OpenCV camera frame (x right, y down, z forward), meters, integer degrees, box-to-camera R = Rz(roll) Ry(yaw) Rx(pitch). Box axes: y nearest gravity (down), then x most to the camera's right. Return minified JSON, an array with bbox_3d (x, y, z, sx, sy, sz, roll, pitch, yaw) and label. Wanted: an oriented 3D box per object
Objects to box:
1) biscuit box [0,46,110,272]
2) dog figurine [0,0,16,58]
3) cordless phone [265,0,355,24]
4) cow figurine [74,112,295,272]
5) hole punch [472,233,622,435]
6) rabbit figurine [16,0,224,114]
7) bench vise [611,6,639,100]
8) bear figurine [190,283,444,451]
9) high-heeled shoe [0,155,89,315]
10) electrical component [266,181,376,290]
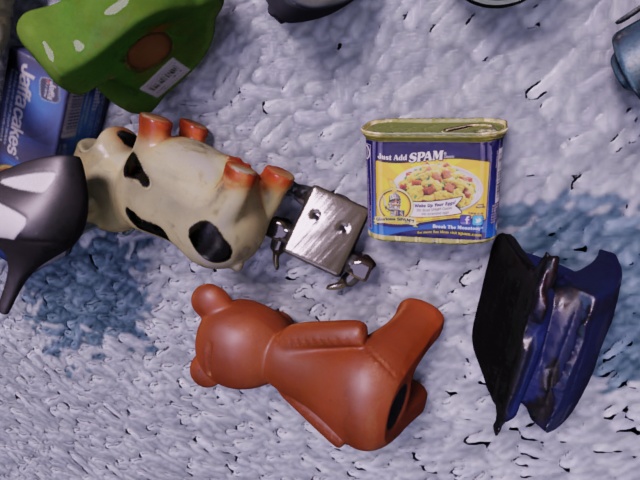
[{"bbox_3d":[-0.252,-0.070,0.490,0.063,0.059,0.202,28,115,5],"label":"biscuit box"},{"bbox_3d":[-0.302,-0.162,0.428,0.172,0.191,0.121,-23,136,30],"label":"dog figurine"},{"bbox_3d":[0.018,-0.240,0.345,0.184,0.089,0.146,-31,99,5],"label":"cordless phone"},{"bbox_3d":[-0.129,-0.037,0.447,0.195,0.085,0.127,28,104,23],"label":"cow figurine"},{"bbox_3d":[0.170,0.065,0.388,0.092,0.116,0.142,11,113,4],"label":"hole punch"},{"bbox_3d":[-0.157,-0.205,0.386,0.159,0.121,0.170,-39,81,21],"label":"rabbit figurine"},{"bbox_3d":[0.257,-0.100,0.242,0.224,0.241,0.128,-14,131,35],"label":"bench vise"},{"bbox_3d":[-0.012,0.098,0.466,0.196,0.132,0.120,16,113,30],"label":"bear figurine"},{"bbox_3d":[-0.293,-0.045,0.440,0.249,0.086,0.145,30,103,18],"label":"high-heeled shoe"},{"bbox_3d":[0.001,-0.002,0.451,0.102,0.045,0.078,19,85,7],"label":"electrical component"}]
